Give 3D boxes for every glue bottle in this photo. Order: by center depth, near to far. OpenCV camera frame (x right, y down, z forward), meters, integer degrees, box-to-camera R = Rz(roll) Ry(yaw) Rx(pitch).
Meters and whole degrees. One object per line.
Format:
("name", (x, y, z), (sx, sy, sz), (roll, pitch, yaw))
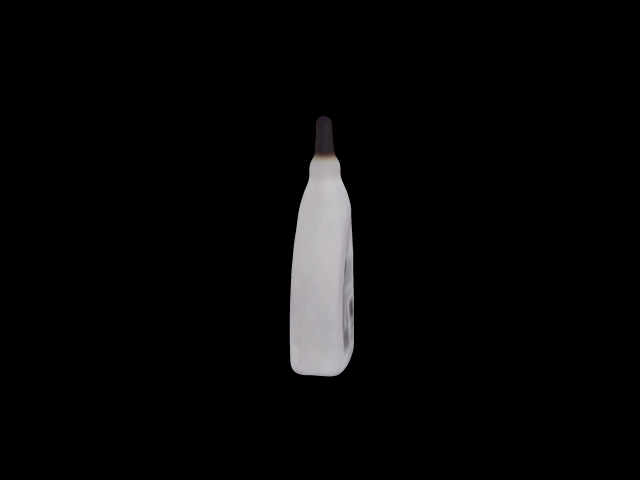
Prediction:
("glue bottle", (0.004, 0.001, 0.400), (0.037, 0.173, 0.078), (1, 4, 12))
